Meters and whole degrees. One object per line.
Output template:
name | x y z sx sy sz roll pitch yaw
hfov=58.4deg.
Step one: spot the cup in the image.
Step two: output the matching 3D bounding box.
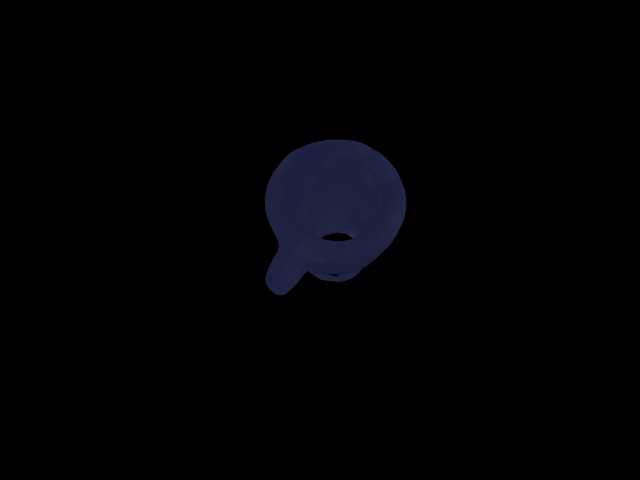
cup | 0.004 0.001 0.400 0.091 0.095 0.118 29 66 14
